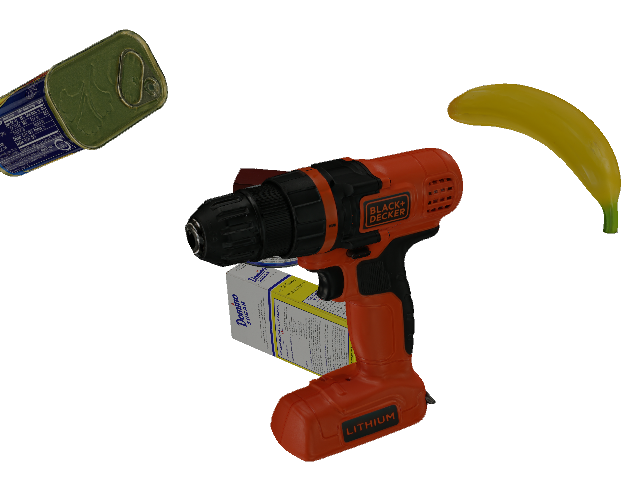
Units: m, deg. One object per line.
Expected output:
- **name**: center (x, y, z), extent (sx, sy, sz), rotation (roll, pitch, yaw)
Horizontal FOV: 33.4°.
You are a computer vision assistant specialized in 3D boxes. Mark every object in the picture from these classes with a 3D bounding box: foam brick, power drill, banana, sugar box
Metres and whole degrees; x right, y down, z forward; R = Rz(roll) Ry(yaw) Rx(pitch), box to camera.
- **foam brick**: center (-0.068, -0.055, 1.338), extent (0.078, 0.053, 0.051), rotation (4, 28, 7)
- **power drill**: center (0.006, 0.041, 0.665), extent (0.184, 0.188, 0.057), rotation (-13, 28, -27)
- **banana**: center (0.175, -0.085, 0.857), extent (0.037, 0.070, 0.198), rotation (4, 31, -42)
- **sugar box**: center (-0.021, 0.090, 1.157), extent (0.176, 0.093, 0.048), rotation (22, 39, 34)

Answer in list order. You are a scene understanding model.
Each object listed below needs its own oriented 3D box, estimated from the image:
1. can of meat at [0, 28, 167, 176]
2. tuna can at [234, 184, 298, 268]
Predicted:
- **can of meat**: center (-0.166, -0.089, 0.706), extent (0.084, 0.057, 0.102), rotation (-16, 20, 37)
- **tuna can**: center (-0.037, -0.012, 0.872), extent (0.086, 0.034, 0.086), rotation (0, 30, 0)
